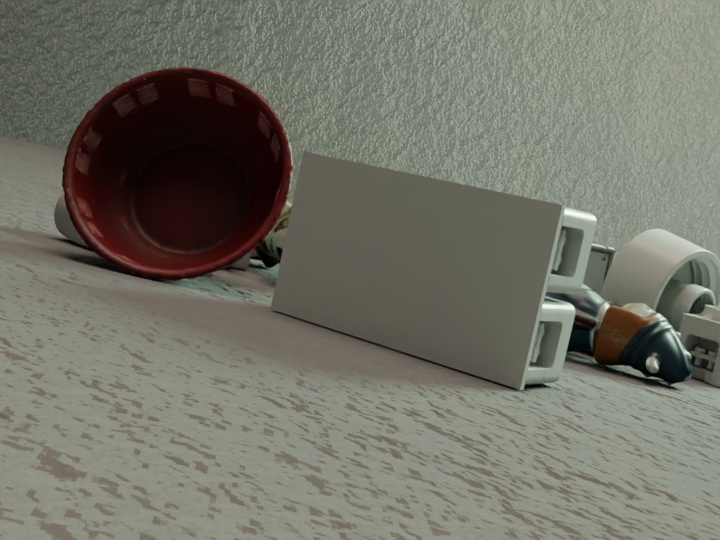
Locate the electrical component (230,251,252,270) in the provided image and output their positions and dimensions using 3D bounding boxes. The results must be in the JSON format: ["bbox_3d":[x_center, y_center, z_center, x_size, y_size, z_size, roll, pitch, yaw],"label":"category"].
[{"bbox_3d":[-0.117,-0.027,0.884,0.066,0.047,0.077,10,6,-28],"label":"electrical component"}]

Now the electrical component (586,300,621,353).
[{"bbox_3d":[0.188,0.044,0.851,0.043,0.043,0.081,8,7,-43],"label":"electrical component"}]

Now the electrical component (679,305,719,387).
[{"bbox_3d":[0.294,0.061,0.851,0.089,0.055,0.050,8,7,-42],"label":"electrical component"}]

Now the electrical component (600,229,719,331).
[{"bbox_3d":[0.256,0.026,0.886,0.108,0.108,0.060,8,12,-41],"label":"electrical component"}]

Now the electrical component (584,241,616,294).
[{"bbox_3d":[0.173,0.007,0.926,0.062,0.096,0.061,10,2,-22],"label":"electrical component"}]

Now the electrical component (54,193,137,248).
[{"bbox_3d":[-0.185,-0.037,0.847,0.077,0.043,0.079,16,6,35],"label":"electrical component"}]

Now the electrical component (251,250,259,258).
[{"bbox_3d":[-0.089,-0.037,1.040,0.055,0.055,0.047,15,2,33],"label":"electrical component"}]

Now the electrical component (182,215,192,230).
[{"bbox_3d":[-0.127,-0.031,0.815,0.048,0.062,0.048,12,5,-1],"label":"electrical component"}]

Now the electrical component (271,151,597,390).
[{"bbox_3d":[0.043,-0.003,0.671,0.186,0.105,0.060,16,6,34],"label":"electrical component"}]
